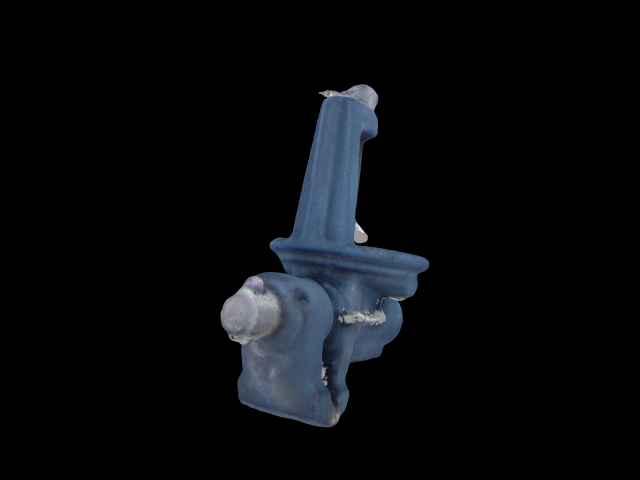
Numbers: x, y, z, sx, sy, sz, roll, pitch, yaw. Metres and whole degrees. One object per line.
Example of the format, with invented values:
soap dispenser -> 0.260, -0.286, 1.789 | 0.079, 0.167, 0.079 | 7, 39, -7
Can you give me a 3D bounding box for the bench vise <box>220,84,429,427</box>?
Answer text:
bench vise -> 0.015, 0.002, 0.398 | 0.121, 0.220, 0.207 | 2, 12, 10
